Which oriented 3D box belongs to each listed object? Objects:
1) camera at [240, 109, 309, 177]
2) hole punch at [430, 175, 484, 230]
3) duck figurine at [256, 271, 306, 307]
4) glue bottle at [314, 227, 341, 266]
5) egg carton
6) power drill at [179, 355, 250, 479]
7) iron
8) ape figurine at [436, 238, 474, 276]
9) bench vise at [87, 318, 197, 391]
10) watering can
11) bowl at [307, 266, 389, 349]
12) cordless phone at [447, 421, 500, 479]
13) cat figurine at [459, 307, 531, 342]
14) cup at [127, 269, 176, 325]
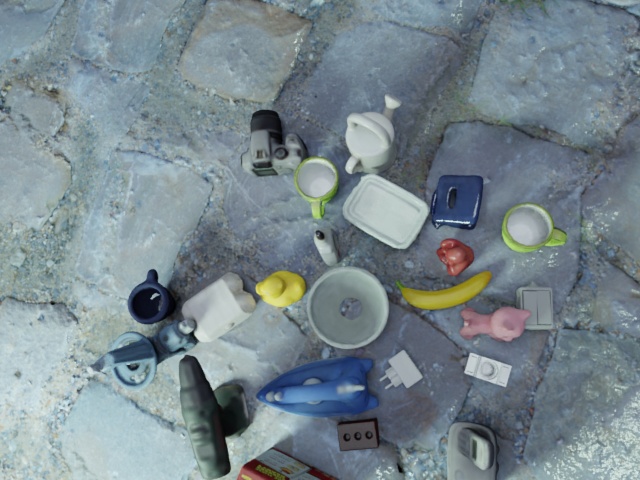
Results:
[{"bbox_3d":[-0.104,-0.218,1.256,0.143,0.101,0.137,-5,79,8],"label":"camera"},{"bbox_3d":[0.280,-0.078,1.175,0.101,0.091,0.109,9,81,11],"label":"hole punch"},{"bbox_3d":[-0.085,0.100,1.204,0.104,0.086,0.077,-7,79,8],"label":"duck figurine"},{"bbox_3d":[0.011,0.004,1.161,0.037,0.173,0.078,-16,77,6],"label":"glue bottle"},{"bbox_3d":[-0.215,0.146,1.224,0.150,0.069,0.107,-36,76,1],"label":"egg carton"},{"bbox_3d":[-0.208,0.337,1.117,0.075,0.208,0.229,-15,78,6],"label":"power drill"},{"bbox_3d":[-0.019,0.300,1.128,0.258,0.141,0.118,-10,78,7],"label":"iron"},{"bbox_3d":[0.274,0.032,1.156,0.076,0.092,0.078,4,80,10],"label":"ape figurine"},{"bbox_3d":[-0.362,0.216,1.157,0.121,0.220,0.207,38,88,14],"label":"bench vise"},{"bbox_3d":[0.105,-0.218,1.175,0.100,0.194,0.173,11,82,11],"label":"watering can"},{"bbox_3d":[0.061,0.140,1.179,0.167,0.075,0.167,-2,80,9],"label":"bowl"},{"bbox_3d":[0.282,0.413,1.038,0.094,0.185,0.147,0,80,9],"label":"cordless phone"},{"bbox_3d":[0.338,0.162,1.109,0.127,0.118,0.067,0,80,9],"label":"cat figurine"},{"bbox_3d":[-0.352,0.125,1.237,0.091,0.095,0.118,-1,80,9],"label":"cup"}]
